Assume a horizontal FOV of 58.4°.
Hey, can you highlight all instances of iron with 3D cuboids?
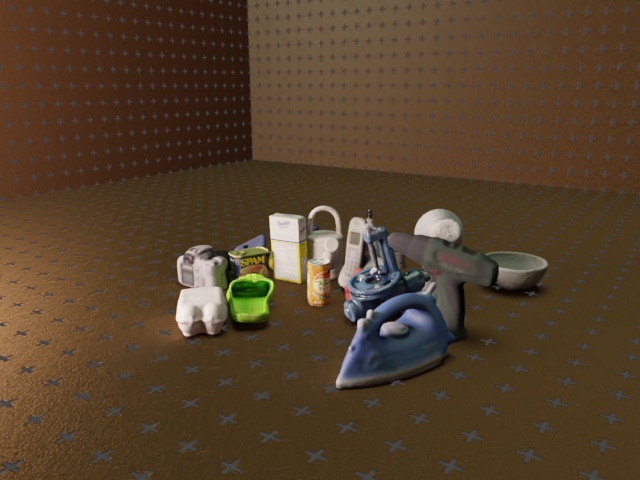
[{"bbox_3d":[0.131,0.167,1.041,0.259,0.141,0.118,-12,19,-38],"label":"iron"}]

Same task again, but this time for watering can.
[{"bbox_3d":[0.016,0.005,1.537,0.101,0.194,0.172,-10,18,-32],"label":"watering can"}]

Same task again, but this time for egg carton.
[{"bbox_3d":[-0.254,0.151,1.237,0.107,0.069,0.150,-3,16,-12],"label":"egg carton"}]

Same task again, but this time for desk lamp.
[{"bbox_3d":[0.294,0.040,1.372,0.118,0.214,0.203,0,15,2],"label":"desk lamp"}]

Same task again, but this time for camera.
[{"bbox_3d":[-0.282,0.064,1.502,0.142,0.101,0.137,10,18,34],"label":"camera"}]

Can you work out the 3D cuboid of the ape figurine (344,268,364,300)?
[{"bbox_3d":[0.095,0.110,1.346,0.077,0.092,0.076,5,16,20],"label":"ape figurine"}]

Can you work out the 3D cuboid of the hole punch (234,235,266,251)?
[{"bbox_3d":[-0.198,0.036,1.622,0.101,0.091,0.108,-2,15,-8],"label":"hole punch"}]

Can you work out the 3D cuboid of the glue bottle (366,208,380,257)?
[{"bbox_3d":[0.138,-0.004,1.610,0.037,0.173,0.077,-10,18,-32],"label":"glue bottle"}]

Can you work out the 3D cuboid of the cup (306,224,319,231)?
[{"bbox_3d":[-0.061,0.005,1.728,0.117,0.095,0.092,6,16,21],"label":"cup"}]

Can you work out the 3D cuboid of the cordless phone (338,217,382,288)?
[{"bbox_3d":[0.120,0.042,1.420,0.147,0.185,0.094,11,19,36],"label":"cordless phone"}]

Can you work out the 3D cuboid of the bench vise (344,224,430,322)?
[{"bbox_3d":[0.146,0.064,1.272,0.208,0.220,0.121,-13,20,-39],"label":"bench vise"}]

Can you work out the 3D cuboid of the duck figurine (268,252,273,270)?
[{"bbox_3d":[-0.107,0.039,1.621,0.078,0.086,0.104,-10,18,-33],"label":"duck figurine"}]

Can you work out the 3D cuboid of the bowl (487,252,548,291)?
[{"bbox_3d":[0.493,0.086,1.467,0.167,0.075,0.167,0,15,0],"label":"bowl"}]

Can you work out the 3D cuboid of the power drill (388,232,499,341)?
[{"bbox_3d":[0.246,0.094,1.180,0.229,0.208,0.076,6,17,23],"label":"power drill"}]
